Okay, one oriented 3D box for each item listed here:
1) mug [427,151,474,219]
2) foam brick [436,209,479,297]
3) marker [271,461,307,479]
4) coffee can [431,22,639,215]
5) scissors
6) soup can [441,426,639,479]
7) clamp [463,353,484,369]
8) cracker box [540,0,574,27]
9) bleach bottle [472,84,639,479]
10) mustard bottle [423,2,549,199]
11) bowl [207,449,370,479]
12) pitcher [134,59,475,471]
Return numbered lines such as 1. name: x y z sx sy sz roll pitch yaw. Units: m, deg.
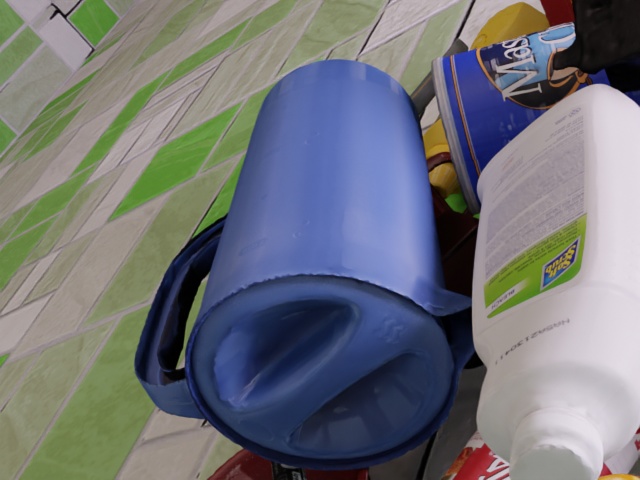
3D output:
1. mug: 0.064 -0.013 0.763 0.117 0.081 0.093 -40 22 6
2. foam brick: 0.082 0.026 0.701 0.078 0.051 0.053 -44 21 -5
3. marker: -0.018 0.122 0.582 0.020 0.020 0.121 -38 22 9
4. coffee can: 0.150 -0.082 0.666 0.140 0.103 0.102 -14 29 13
5. scissors: 0.062 -0.092 0.926 0.202 0.016 0.096 -52 3 8
6. soup can: 0.109 0.099 0.499 0.102 0.068 0.069 -49 23 -19
7. clamp: 0.148 0.033 0.597 0.120 0.039 0.172 -52 24 -21
8. cracker box: 0.210 -0.250 0.746 0.072 0.164 0.213 -2 40 42
9. bleach bottle: 0.104 0.022 0.464 0.103 0.068 0.250 -44 11 33
10. mustard bottle: 0.124 -0.101 0.846 0.191 0.058 0.096 -60 5 -37
11. bowl: -0.023 0.176 0.591 0.162 0.055 0.162 -35 23 17
12. pitcher: -0.004 0.001 0.606 0.242 0.149 0.145 -85 19 -53
